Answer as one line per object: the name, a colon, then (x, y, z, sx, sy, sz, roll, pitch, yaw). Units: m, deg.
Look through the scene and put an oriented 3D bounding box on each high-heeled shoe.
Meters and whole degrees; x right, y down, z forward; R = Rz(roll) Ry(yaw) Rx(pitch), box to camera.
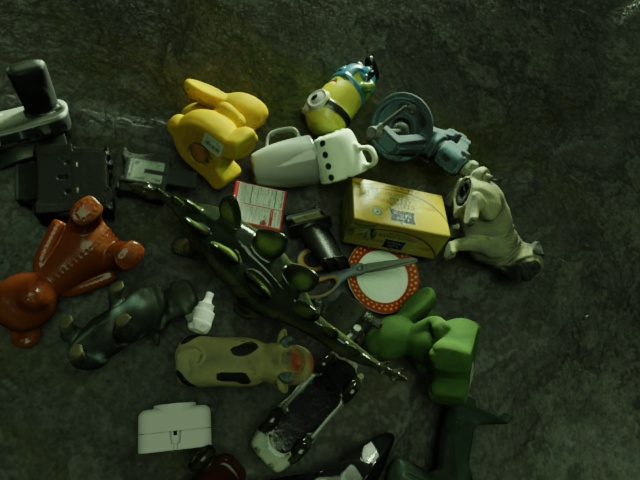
high-heeled shoe: (-0.009, 0.337, 0.770, 0.145, 0.086, 0.249, 27, 43, 28)

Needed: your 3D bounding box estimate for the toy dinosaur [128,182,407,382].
toy dinosaur: (-0.084, 0.052, 0.762, 0.471, 0.198, 0.105, 36, 72, 2)

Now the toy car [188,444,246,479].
toy car: (-0.179, 0.357, 0.694, 0.202, 0.053, 0.089, -44, 92, -4)

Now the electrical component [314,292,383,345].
electrical component: (0.036, 0.122, 0.833, 0.078, 0.045, 0.102, -45, 59, -9)

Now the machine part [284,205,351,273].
machine part: (-0.002, -0.003, 0.872, 0.084, 0.039, 0.139, -15, 48, -26)

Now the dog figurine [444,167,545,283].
dog figurine: (0.313, -0.022, 0.921, 0.190, 0.172, 0.121, 14, 33, -11)

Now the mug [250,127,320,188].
mug: (-0.064, -0.136, 0.900, 0.107, 0.081, 0.109, -14, 79, -10)

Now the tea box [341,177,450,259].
tea box: (0.124, -0.037, 0.909, 0.170, 0.068, 0.098, 10, 48, -14)

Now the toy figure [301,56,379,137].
toy figure: (0.044, -0.257, 0.972, 0.089, 0.082, 0.180, 43, 64, 3)

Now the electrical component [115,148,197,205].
electrical component: (-0.256, -0.098, 0.848, 0.119, 0.047, 0.075, 5, 71, -14)

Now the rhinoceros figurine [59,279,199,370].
rhinoceros figurine: (-0.259, 0.116, 0.742, 0.190, 0.112, 0.073, -31, 53, -10)

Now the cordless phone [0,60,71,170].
cordless phone: (-0.435, -0.183, 0.755, 0.146, 0.184, 0.088, -21, 83, -21)

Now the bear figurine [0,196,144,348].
bear figurine: (-0.358, 0.047, 0.727, 0.196, 0.132, 0.120, -46, 108, -30)

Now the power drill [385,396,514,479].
power drill: (0.224, 0.352, 0.814, 0.232, 0.086, 0.207, 26, 74, -3)

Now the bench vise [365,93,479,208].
bench vise: (0.161, -0.169, 0.928, 0.224, 0.129, 0.240, 53, 33, 14)

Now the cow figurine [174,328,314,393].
cow figurine: (-0.105, 0.169, 0.753, 0.195, 0.127, 0.085, 5, 73, -11)

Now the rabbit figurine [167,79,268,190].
rabbit figurine: (-0.161, -0.188, 0.888, 0.162, 0.121, 0.173, 32, 50, 8)

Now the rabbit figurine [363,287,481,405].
rabbit figurine: (0.155, 0.149, 0.834, 0.170, 0.121, 0.159, 8, 47, 21)

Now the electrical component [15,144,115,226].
electrical component: (-0.379, -0.082, 0.804, 0.134, 0.058, 0.115, -6, 71, -18)

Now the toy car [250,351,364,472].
toy car: (-0.015, 0.244, 0.787, 0.073, 0.056, 0.202, 44, 59, 7)
